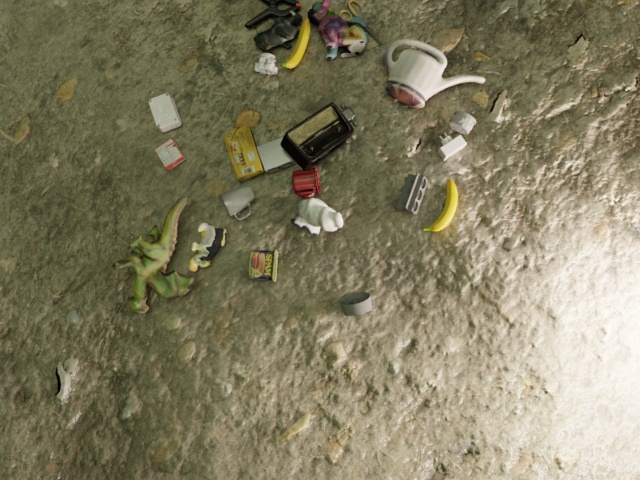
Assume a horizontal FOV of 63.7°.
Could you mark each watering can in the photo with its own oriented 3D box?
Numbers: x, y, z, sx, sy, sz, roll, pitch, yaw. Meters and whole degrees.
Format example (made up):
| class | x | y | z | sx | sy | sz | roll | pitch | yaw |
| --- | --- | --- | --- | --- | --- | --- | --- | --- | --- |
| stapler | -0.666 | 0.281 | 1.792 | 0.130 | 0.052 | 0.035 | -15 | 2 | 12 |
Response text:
| class | x | y | z | sx | sy | sz | roll | pitch | yaw |
| --- | --- | --- | --- | --- | --- | --- | --- | --- | --- |
| watering can | 0.366 | -0.547 | 1.748 | 0.348 | 0.103 | 0.225 | 28 | 83 | 6 |

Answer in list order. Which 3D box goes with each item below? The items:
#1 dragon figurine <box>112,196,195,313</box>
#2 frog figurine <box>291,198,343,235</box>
| class | x | y | z | sx | sy | sz | roll | pitch | yaw |
| --- | --- | --- | --- | --- | --- | --- | --- | --- | --- |
| dragon figurine | -0.503 | 0.076 | 1.671 | 0.409 | 0.122 | 0.243 | -45 | 87 | 6 |
| frog figurine | 0.005 | -0.083 | 1.654 | 0.158 | 0.136 | 0.125 | -19 | 36 | 45 |
